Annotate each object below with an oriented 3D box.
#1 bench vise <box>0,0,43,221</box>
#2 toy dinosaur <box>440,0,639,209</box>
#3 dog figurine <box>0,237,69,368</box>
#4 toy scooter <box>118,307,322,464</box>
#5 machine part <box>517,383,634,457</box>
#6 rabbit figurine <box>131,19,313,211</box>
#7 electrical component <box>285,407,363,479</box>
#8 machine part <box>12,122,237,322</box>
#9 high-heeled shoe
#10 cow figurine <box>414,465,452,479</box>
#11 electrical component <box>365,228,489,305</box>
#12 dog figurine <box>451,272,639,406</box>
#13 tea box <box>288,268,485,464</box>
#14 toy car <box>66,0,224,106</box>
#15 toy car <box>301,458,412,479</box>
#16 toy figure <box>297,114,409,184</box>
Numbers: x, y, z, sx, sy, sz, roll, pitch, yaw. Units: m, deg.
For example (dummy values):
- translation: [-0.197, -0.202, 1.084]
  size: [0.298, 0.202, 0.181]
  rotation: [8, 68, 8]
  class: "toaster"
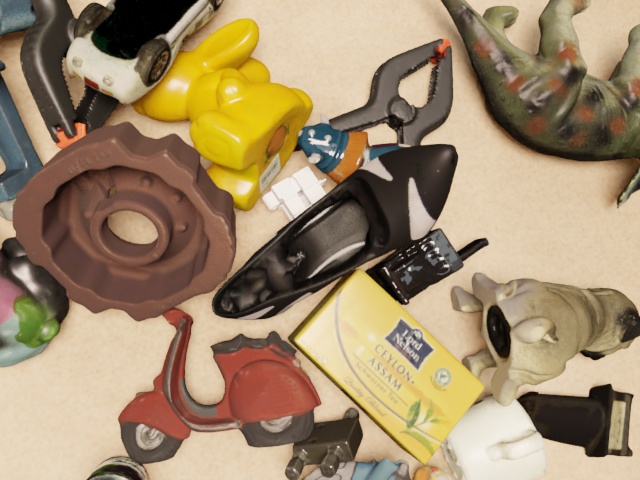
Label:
- translation: [-0.304, -0.136, 0.470]
  size: [0.129, 0.224, 0.240]
  rotation: [-5, 119, 21]
  class: "bench vise"
- translation: [0.273, -0.156, 0.595]
  size: [0.405, 0.131, 0.192]
  rotation: [15, 78, -1]
  class: "toy dinosaur"
- translation: [-0.305, 0.025, 0.403]
  size: [0.191, 0.219, 0.108]
  rotation: [37, 80, -2]
  class: "dog figurine"
- translation: [-0.093, 0.125, 0.499]
  size: [0.184, 0.075, 0.135]
  rotation: [-5, 78, -7]
  class: "toy scooter"
- translation: [0.272, 0.190, 0.572]
  size: [0.139, 0.039, 0.084]
  rotation: [8, 88, -11]
  class: "machine part"
- translation: [-0.104, -0.138, 0.523]
  size: [0.173, 0.121, 0.162]
  rotation: [26, 73, 14]
  class: "rabbit figurine"
- translation: [0.006, 0.191, 0.509]
  size: [0.063, 0.094, 0.021]
  rotation: [-15, 101, 23]
  class: "electrical component"
- translation: [-0.162, -0.013, 0.465]
  size: [0.179, 0.056, 0.179]
  rotation: [-3, 122, -4]
  class: "machine part"
- translation: [-0.001, -0.001, 0.458]
  size: [0.145, 0.248, 0.086]
  rotation: [-18, 71, -35]
  class: "high-heeled shoe"
- translation: [0.126, 0.304, 0.509]
  size: [0.098, 0.068, 0.167]
  rotation: [11, 82, -14]
  class: "cow figurine"
- translation: [0.112, 0.018, 0.550]
  size: [0.119, 0.075, 0.047]
  rotation: [-34, 90, -7]
  class: "electrical component"
- translation: [0.246, 0.080, 0.521]
  size: [0.191, 0.172, 0.121]
  rotation: [-7, 93, -4]
  class: "dog figurine"
- translation: [0.062, 0.120, 0.529]
  size: [0.169, 0.068, 0.098]
  rotation: [42, 77, 0]
  class: "tea box"
- translation: [-0.148, -0.206, 0.489]
  size: [0.073, 0.056, 0.202]
  rotation: [29, 59, -6]
  class: "toy car"
- translation: [0.014, 0.259, 0.482]
  size: [0.103, 0.109, 0.161]
  rotation: [27, 68, 13]
  class: "toy car"
- translation: [0.050, -0.073, 0.536]
  size: [0.154, 0.057, 0.064]
  rotation: [18, 38, 0]
  class: "toy figure"
